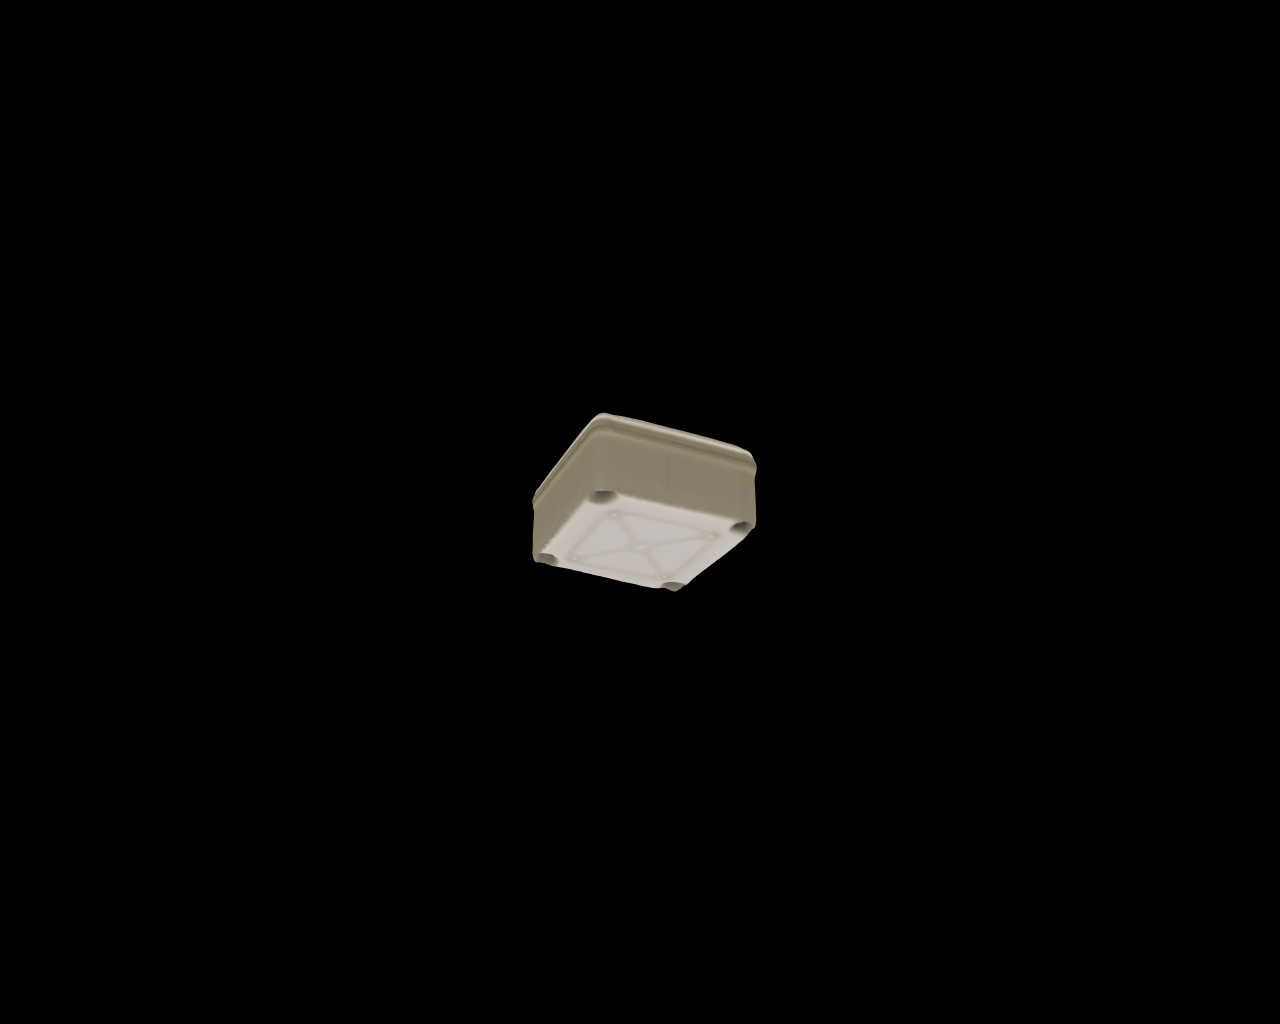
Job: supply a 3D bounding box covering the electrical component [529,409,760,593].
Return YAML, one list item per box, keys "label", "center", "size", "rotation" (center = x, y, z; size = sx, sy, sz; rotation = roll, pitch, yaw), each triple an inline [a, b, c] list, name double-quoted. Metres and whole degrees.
- label: "electrical component"
  center: [0.001, -0.003, 0.650]
  size: [0.109, 0.056, 0.108]
  rotation: [13, -32, -22]
